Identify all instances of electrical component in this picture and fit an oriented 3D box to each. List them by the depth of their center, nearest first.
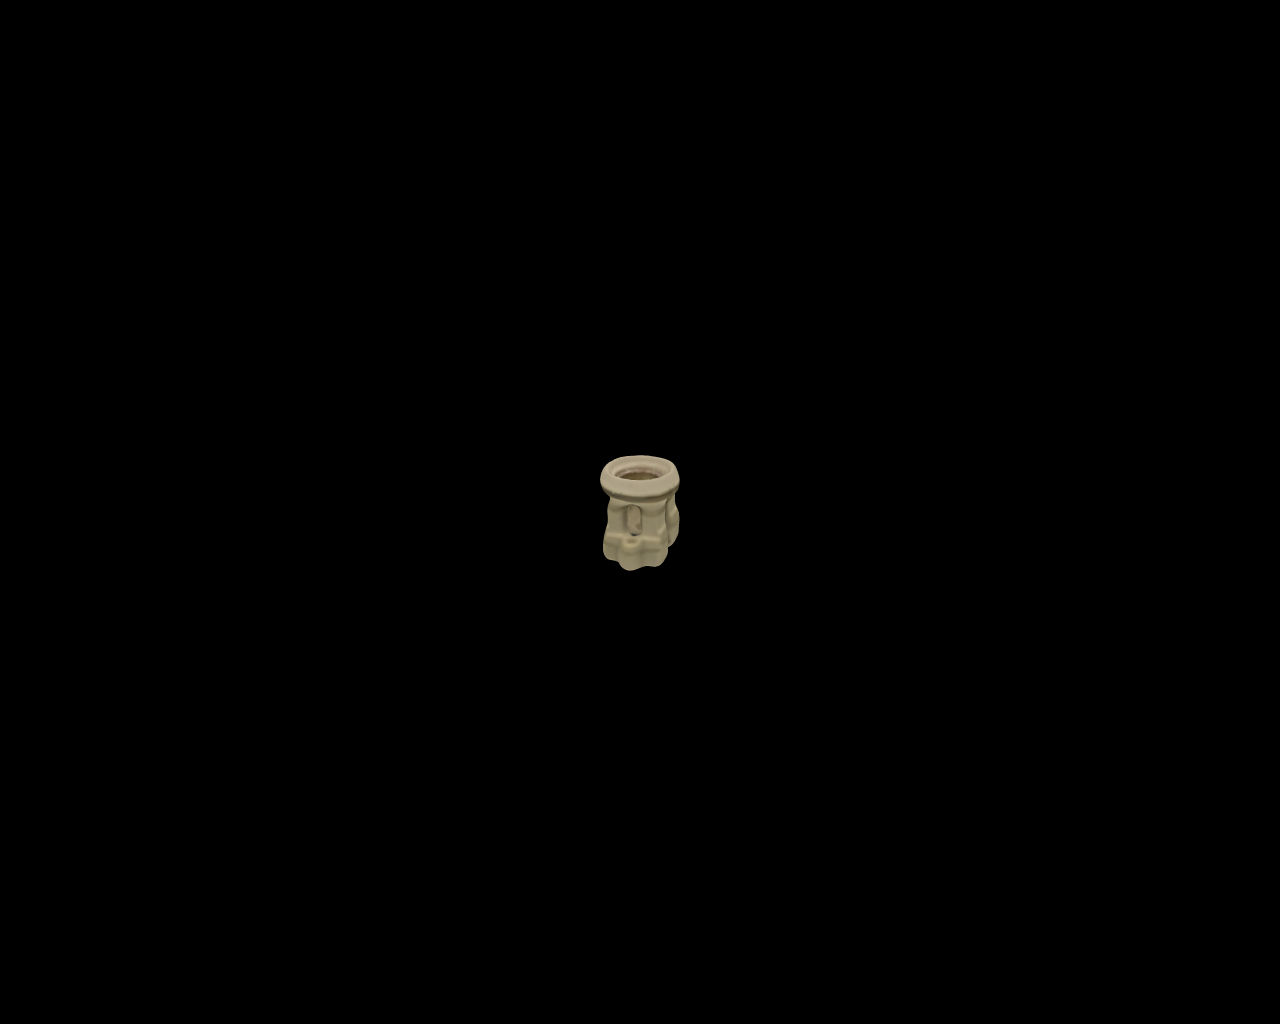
[{"bbox_3d":[0.001,-0.003,0.650,0.048,0.055,0.066,7,27,14],"label":"electrical component"}]
